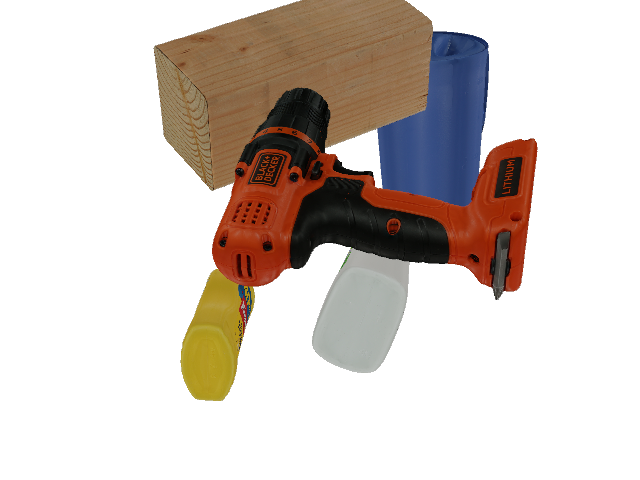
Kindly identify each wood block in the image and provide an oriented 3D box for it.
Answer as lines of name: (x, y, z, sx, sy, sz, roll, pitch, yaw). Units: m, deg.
wood block: (-0.019, -0.130, 0.867, 0.205, 0.091, 0.090, -23, 46, -24)

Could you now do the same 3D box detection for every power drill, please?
power drill: (0.039, -0.034, 0.673, 0.188, 0.057, 0.184, 5, 41, 11)

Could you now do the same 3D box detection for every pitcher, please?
pitcher: (0.135, -0.121, 1.258, 0.149, 0.243, 0.145, -4, 25, -2)

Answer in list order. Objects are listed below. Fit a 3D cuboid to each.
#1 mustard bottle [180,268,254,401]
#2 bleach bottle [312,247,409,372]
mustard bottle: (-0.108, 0.086, 1.175, 0.058, 0.096, 0.191, 2, 27, 4)
bleach bottle: (0.051, 0.024, 1.022, 0.068, 0.103, 0.250, 22, 23, 0)
